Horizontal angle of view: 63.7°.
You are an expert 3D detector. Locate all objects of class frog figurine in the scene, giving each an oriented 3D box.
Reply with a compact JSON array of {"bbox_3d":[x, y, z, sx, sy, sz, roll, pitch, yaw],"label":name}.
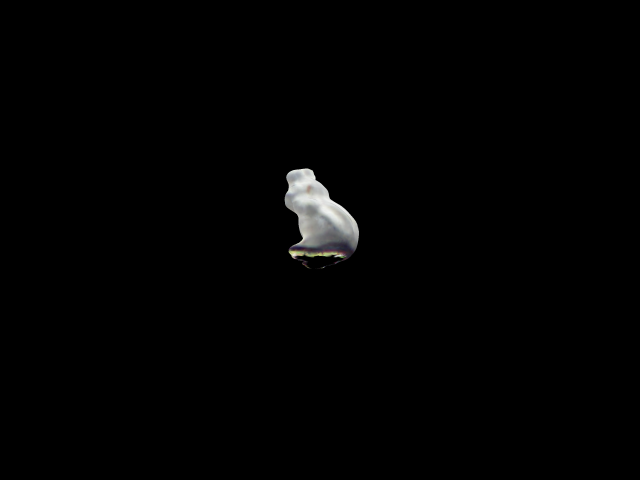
[{"bbox_3d":[0.003,-0.043,0.850,0.122,0.162,0.136,-13,-21,36],"label":"frog figurine"}]
